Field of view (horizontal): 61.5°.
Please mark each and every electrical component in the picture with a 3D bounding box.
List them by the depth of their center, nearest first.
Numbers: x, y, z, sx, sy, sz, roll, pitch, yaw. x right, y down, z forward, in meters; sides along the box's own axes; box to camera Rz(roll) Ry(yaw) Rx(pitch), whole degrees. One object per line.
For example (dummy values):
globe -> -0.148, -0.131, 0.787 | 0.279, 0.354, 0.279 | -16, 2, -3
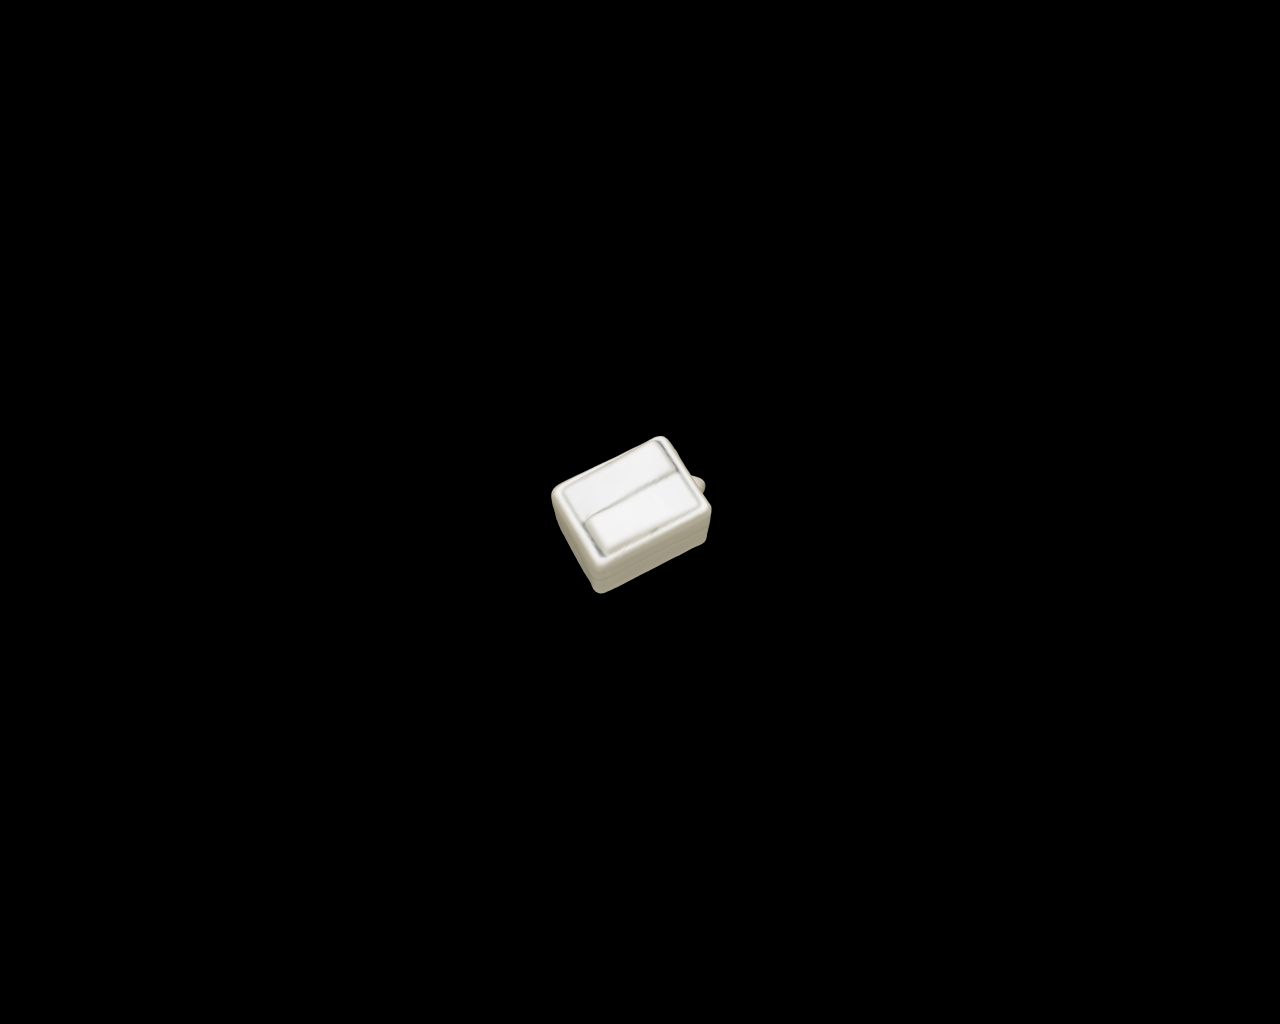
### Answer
electrical component -> 0.001, -0.003, 0.650 | 0.096, 0.062, 0.061 | -26, -20, -11
